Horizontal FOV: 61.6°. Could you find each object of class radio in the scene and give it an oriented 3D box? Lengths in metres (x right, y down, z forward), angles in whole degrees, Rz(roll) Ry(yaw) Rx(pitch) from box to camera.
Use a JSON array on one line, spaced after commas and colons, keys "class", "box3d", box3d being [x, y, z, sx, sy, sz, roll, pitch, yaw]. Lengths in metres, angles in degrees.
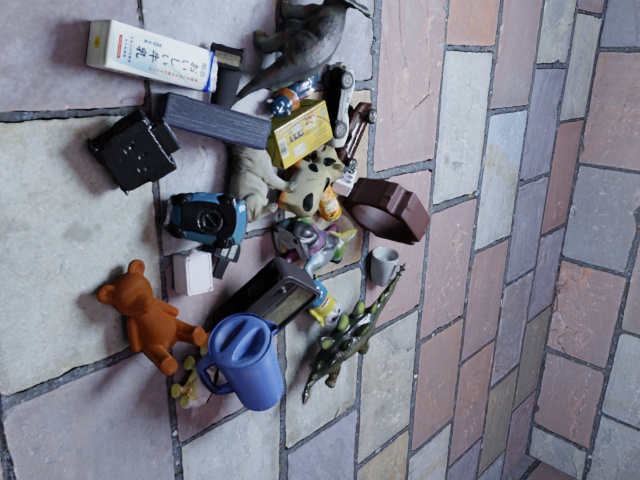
[{"class": "radio", "box3d": [-0.126, 0.149, 1.218, 0.229, 0.073, 0.131, -42, 137, 9]}]

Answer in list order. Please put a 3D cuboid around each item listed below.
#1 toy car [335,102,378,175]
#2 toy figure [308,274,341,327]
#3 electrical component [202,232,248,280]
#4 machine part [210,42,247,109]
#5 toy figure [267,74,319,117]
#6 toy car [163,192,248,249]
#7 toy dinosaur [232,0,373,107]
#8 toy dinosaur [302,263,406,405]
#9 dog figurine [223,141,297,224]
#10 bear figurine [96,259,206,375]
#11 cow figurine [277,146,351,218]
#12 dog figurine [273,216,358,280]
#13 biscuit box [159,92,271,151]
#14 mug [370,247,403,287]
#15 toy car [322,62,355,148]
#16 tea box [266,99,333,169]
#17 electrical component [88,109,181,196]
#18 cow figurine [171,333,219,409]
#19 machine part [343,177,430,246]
[{"class": "toy car", "box3d": [0.074, -0.257, 1.346, 0.053, 0.089, 0.202, 27, 85, -53]}, {"class": "toy figure", "box3d": [-0.010, 0.151, 1.414, 0.082, 0.089, 0.180, -40, 126, 5]}, {"class": "electrical component", "box3d": [-0.211, 0.023, 1.167, 0.074, 0.048, 0.119, 20, 90, -49]}, {"class": "machine part", "box3d": [-0.189, -0.312, 1.058, 0.084, 0.039, 0.138, 9, 110, -6]}, {"class": "toy figure", "box3d": [-0.060, -0.325, 1.195, 0.154, 0.064, 0.057, -54, 151, -21]}, {"class": "toy car", "box3d": [-0.226, -0.041, 1.079, 0.162, 0.103, 0.109, 5, 91, -8]}, {"class": "toy dinosaur", "box3d": [-0.023, -0.408, 1.108, 0.131, 0.192, 0.404, 41, 72, -45]}, {"class": "toy dinosaur", "box3d": [0.093, 0.256, 1.487, 0.471, 0.105, 0.198, -50, 163, -21]}, {"class": "dog figurine", "box3d": [-0.167, -0.145, 1.133, 0.190, 0.121, 0.172, 51, 61, -29]}, {"class": "bear figurine", "box3d": [-0.324, 0.144, 1.031, 0.120, 0.132, 0.195, -45, 139, -33]}, {"class": "cow figurine", "box3d": [-0.011, -0.139, 1.262, 0.127, 0.085, 0.195, 27, 68, -8]}, {"class": "dog figurine", "box3d": [-0.003, -0.004, 1.348, 0.219, 0.109, 0.191, -36, 125, -40]}, {"class": "biscuit box", "box3d": [-0.200, -0.224, 1.021, 0.202, 0.059, 0.062, 12, 95, -24]}, {"class": "mug", "box3d": [0.201, 0.089, 1.608, 0.081, 0.110, 0.107, -32, 139, -42]}, {"class": "toy car", "box3d": [0.039, -0.325, 1.296, 0.056, 0.074, 0.201, -4, 107, -43]}, {"class": "tea box", "box3d": [-0.056, -0.244, 1.225, 0.169, 0.068, 0.098, -38, 130, -34]}, {"class": "electrical component", "box3d": [-0.317, -0.158, 0.943, 0.134, 0.058, 0.114, -33, 132, -4]}, {"class": "cow figurine", "box3d": [-0.254, 0.292, 1.204, 0.098, 0.068, 0.167, 33, 82, -54]}, {"class": "machine part", "box3d": [0.181, -0.078, 1.444, 0.201, 0.201, 0.087, 44, 68, -46]}]
